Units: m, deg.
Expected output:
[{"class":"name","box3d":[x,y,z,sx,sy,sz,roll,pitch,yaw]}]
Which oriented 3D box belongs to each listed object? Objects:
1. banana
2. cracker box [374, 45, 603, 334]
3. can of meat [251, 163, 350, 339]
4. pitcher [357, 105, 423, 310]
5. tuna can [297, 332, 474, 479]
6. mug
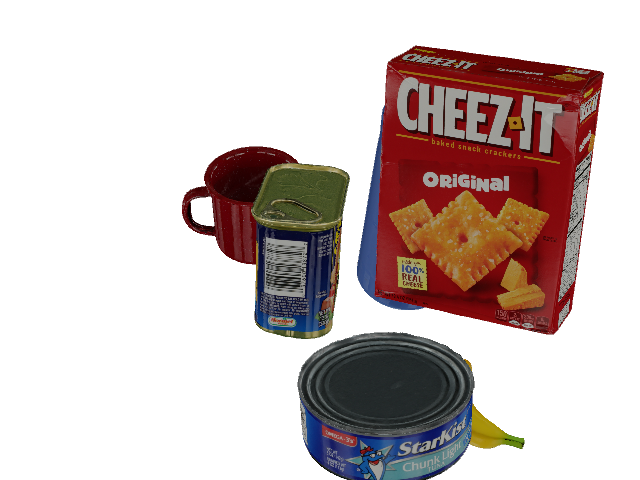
[{"class":"banana","box3d":[0.176,0.198,1.281,0.069,0.037,0.198,9,21,-16]},{"class":"cracker box","box3d":[0.134,-0.041,0.887,0.164,0.214,0.072,13,27,23]},{"class":"can of meat","box3d":[-0.013,0.006,0.711,0.057,0.084,0.102,5,25,4]},{"class":"pitcher","box3d":[0.115,-0.031,1.185,0.145,0.243,0.149,23,43,13]},{"class":"tuna can","box3d":[0.032,0.082,0.524,0.086,0.034,0.086,-2,26,1]},{"class":"mug","box3d":[-0.075,-0.030,1.027,0.117,0.081,0.093,-6,41,-7]}]
